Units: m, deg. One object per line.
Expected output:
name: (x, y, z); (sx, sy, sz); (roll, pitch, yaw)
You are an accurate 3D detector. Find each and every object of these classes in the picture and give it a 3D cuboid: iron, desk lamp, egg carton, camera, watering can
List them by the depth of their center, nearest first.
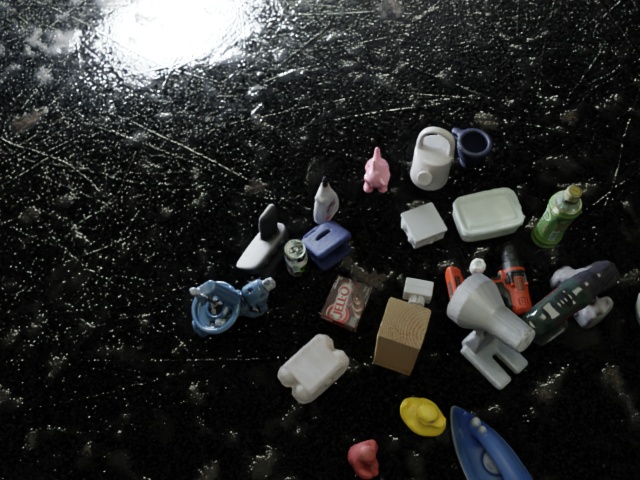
iron: (0.347, 0.438, 1.149); (0.119, 0.141, 0.258); (-27, 65, -11)
desk lamp: (0.370, 0.193, 1.233); (0.118, 0.214, 0.203); (-38, 67, -16)
egg carton: (-0.013, 0.289, 1.282); (0.150, 0.069, 0.107); (-41, 68, -17)
camera: (0.634, 0.109, 1.329); (0.137, 0.101, 0.143); (-24, 64, -10)
watering can: (0.290, -0.211, 1.456); (0.101, 0.194, 0.173); (-1, 63, 2)

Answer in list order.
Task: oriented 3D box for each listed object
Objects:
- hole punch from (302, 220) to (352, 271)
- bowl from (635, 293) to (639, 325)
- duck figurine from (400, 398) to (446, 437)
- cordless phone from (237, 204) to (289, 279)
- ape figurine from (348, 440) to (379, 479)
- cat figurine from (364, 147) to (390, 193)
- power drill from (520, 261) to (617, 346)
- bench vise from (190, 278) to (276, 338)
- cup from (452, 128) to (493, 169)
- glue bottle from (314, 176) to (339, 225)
hole punch: (0.013, 0.005, 1.415); (0.109, 0.091, 0.101); (-37, 67, -15)
bowl: (0.793, 0.176, 1.302); (0.167, 0.075, 0.167); (-1, 63, 2)
duck figurine: (0.222, 0.371, 1.220); (0.104, 0.086, 0.077); (28, 67, 16)
cordless phone: (-0.143, -0.001, 1.372); (0.094, 0.185, 0.148); (25, 67, 15)
ape figurine: (0.095, 0.448, 1.182); (0.076, 0.092, 0.078); (28, 67, 16)
cat figurine: (0.149, -0.180, 1.490); (0.067, 0.118, 0.128); (2, 63, 4)
power drill: (0.524, 0.149, 1.252); (0.230, 0.208, 0.075); (-33, 66, -14)
bench vise: (-0.210, 0.122, 1.292); (0.208, 0.220, 0.121); (-42, 68, -17)
cup: (0.393, -0.241, 1.523); (0.117, 0.095, 0.092); (40, 71, 20)
glue bottle: (0.014, -0.105, 1.426); (0.037, 0.173, 0.078); (29, 68, 17)
